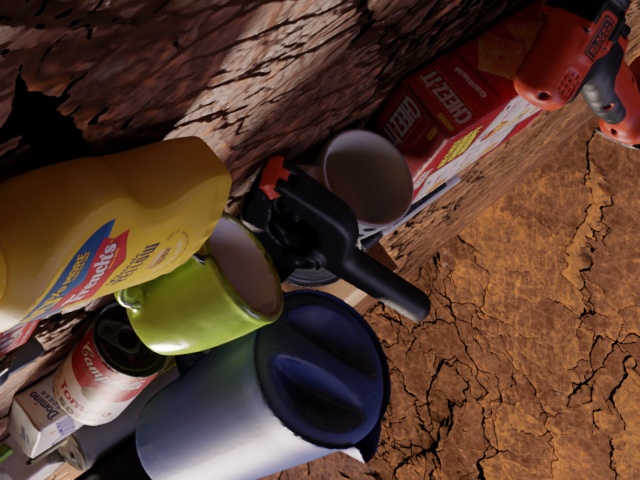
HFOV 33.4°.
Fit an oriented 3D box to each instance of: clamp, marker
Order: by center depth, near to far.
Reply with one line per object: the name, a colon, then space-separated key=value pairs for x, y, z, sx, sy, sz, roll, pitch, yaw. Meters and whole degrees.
clamp: x=-0.016 y=0.006 z=0.857 sx=0.210 sy=0.165 sz=0.036 roll=55 pitch=43 yaw=-49
marker: x=0.081 y=-0.028 z=1.013 sx=0.121 sy=0.020 sz=0.020 roll=-36 pitch=172 yaw=-7

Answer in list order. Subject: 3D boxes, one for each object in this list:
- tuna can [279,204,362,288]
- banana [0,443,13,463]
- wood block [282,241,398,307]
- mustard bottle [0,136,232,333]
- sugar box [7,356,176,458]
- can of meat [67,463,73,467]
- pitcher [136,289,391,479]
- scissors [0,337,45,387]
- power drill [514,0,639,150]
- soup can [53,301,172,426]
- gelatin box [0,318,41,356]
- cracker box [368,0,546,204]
tuna can: x=-0.006 y=0.001 z=0.972 sx=0.086 sy=0.086 sz=0.034 roll=-41 pitch=-147 yaw=25
banana: x=-0.327 y=0.207 z=0.911 sx=0.069 sy=0.037 sz=0.198 roll=-56 pitch=174 yaw=-1
wood block: x=-0.016 y=0.066 z=1.297 sx=0.206 sy=0.091 sz=0.090 roll=-43 pitch=170 yaw=37
mustard bottle: x=-0.123 y=0.000 z=0.512 sx=0.096 sy=0.058 sz=0.191 roll=-43 pitch=171 yaw=26
sugar box: x=-0.197 y=0.127 z=0.976 sx=0.176 sy=0.048 sz=0.093 roll=-35 pitch=170 yaw=-31
can of meat: x=-0.240 y=0.196 z=1.163 sx=0.102 sy=0.057 sz=0.084 roll=-35 pitch=170 yaw=-23
pitcher: x=-0.067 y=0.136 z=0.922 sx=0.144 sy=0.149 sz=0.243 roll=18 pitch=147 yaw=-31
scissors: x=-0.198 y=0.079 z=0.688 sx=0.096 sy=0.016 sz=0.202 roll=-40 pitch=-174 yaw=-40
power drill: x=0.250 y=-0.167 z=0.876 sx=0.187 sy=0.057 sz=0.184 roll=26 pitch=98 yaw=-48
soup can: x=-0.171 y=0.102 z=0.872 sx=0.068 sy=0.068 sz=0.102 roll=-30 pitch=170 yaw=-44
gelatin box: x=-0.187 y=0.045 z=0.589 sx=0.073 sy=0.030 sz=0.089 roll=-31 pitch=171 yaw=-42
cracker box: x=0.137 y=-0.123 z=0.945 sx=0.213 sy=0.072 sz=0.164 roll=-33 pitch=169 yaw=-27
